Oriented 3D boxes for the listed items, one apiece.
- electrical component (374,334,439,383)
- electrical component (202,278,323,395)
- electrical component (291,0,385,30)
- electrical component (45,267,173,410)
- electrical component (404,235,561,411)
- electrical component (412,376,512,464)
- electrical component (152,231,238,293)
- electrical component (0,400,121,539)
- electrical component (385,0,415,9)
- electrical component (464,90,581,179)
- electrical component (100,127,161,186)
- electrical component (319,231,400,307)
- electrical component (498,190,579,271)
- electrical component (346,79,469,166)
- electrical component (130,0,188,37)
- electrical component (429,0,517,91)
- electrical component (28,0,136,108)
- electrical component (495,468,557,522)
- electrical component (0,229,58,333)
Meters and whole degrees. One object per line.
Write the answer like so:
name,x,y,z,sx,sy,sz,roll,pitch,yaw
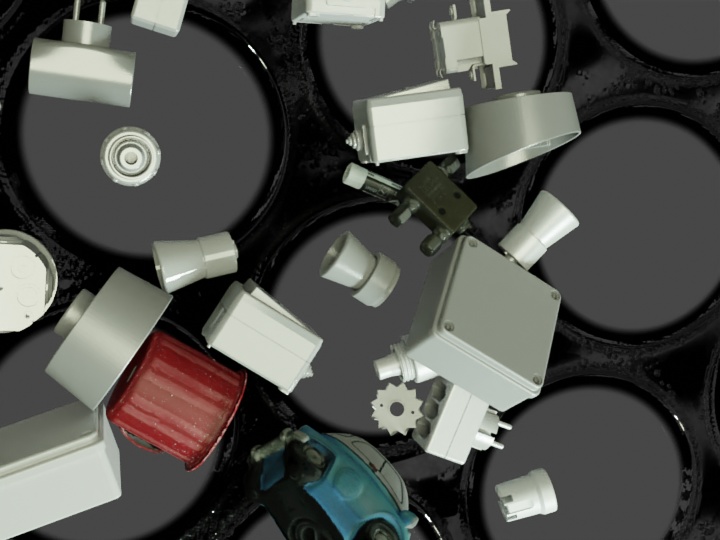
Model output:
electrical component,0.043,0.077,0.927,0.062,0.043,0.043,-17,101,-9
electrical component,-0.074,0.055,0.888,0.096,0.062,0.061,33,90,-15
electrical component,-0.016,-0.226,0.845,0.062,0.096,0.061,1,97,-12
electrical component,-0.202,0.048,0.838,0.060,0.108,0.108,35,89,-9
electrical component,0.105,0.044,0.905,0.109,0.056,0.108,31,52,-15
electrical component,0.096,0.135,0.945,0.077,0.047,0.065,22,92,-15
electrical component,-0.133,-0.009,0.878,0.065,0.044,0.044,-13,100,-16
electrical component,-0.246,0.154,0.839,0.109,0.109,0.056,-19,104,-10
electrical component,0.044,-0.238,0.889,0.061,0.035,0.035,-37,104,-3
electrical component,0.133,-0.114,0.895,0.099,0.099,0.064,-9,93,-11
electrical component,-0.180,-0.088,0.845,0.048,0.062,0.048,-2,98,-12
electrical component,0.000,0.000,0.906,0.055,0.045,0.045,33,90,-15
electrical component,0.153,-0.032,0.939,0.044,0.044,0.065,43,92,-14
electrical component,0.034,-0.122,0.888,0.096,0.062,0.061,-9,100,-11
electrical component,-0.168,-0.234,0.835,0.076,0.047,0.083,16,94,-14
electrical component,0.093,-0.189,0.903,0.064,0.042,0.081,-11,99,-7
electrical component,-0.213,-0.171,0.835,0.077,0.044,0.079,6,96,-13
electrical component,0.150,0.204,0.971,0.046,0.040,0.040,-16,101,-4
electrical component,-0.279,0.010,0.841,0.080,0.051,0.080,-2,98,-12
